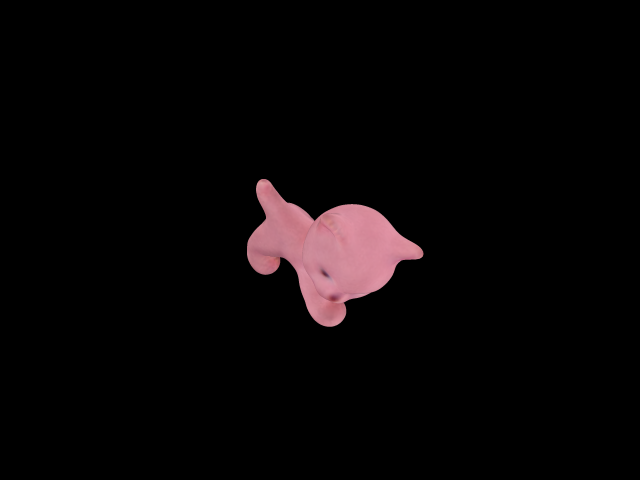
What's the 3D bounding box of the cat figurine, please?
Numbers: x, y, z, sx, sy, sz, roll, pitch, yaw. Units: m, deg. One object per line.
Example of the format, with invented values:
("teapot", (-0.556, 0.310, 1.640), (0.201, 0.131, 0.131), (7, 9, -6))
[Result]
("cat figurine", (0.004, 0.001, 0.400), (0.127, 0.118, 0.067), (36, 66, 19))
